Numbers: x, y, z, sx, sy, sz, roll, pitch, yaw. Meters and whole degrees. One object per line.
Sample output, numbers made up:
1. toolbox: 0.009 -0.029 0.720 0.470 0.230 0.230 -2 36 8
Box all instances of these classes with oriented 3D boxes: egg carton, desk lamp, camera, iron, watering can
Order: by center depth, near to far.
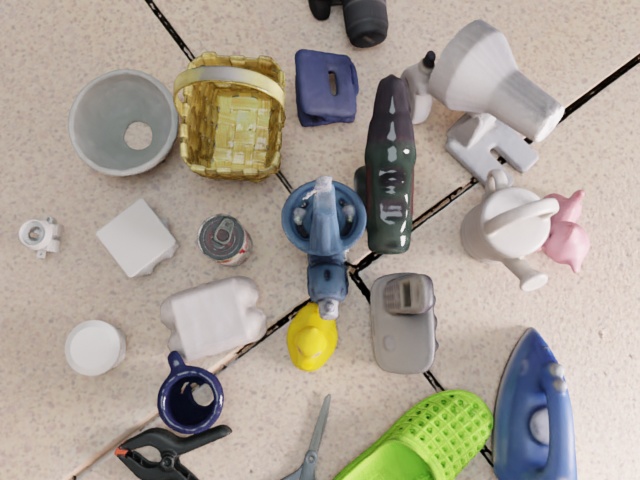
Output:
1. iron: 0.318 0.253 0.803 0.118 0.141 0.258 2 82 0
2. watering can: 0.276 -0.017 0.813 0.101 0.194 0.173 -36 84 -5
3. desk lamp: 0.250 -0.187 0.826 0.118 0.213 0.203 -44 84 -6
4. egg carton: -0.159 0.116 0.854 0.150 0.069 0.107 -18 83 -3
5. camera: 0.053 -0.384 0.908 0.143 0.101 0.137 -6 82 -1

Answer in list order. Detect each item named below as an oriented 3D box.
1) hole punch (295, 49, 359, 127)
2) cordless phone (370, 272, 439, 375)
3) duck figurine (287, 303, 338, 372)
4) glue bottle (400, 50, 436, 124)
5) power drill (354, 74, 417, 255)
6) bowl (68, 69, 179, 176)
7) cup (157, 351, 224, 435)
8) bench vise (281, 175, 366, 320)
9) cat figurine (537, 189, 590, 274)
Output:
1. hole punch: 0.011 -0.241 0.893 0.101 0.091 0.109 -6 82 -1
2. cordless phone: 0.124 0.115 0.798 0.094 0.185 0.147 -6 82 -1
3. duck figurine: -0.012 0.144 0.843 0.077 0.086 0.105 14 82 2
4. glue bottle: 0.150 -0.236 0.852 0.037 0.173 0.078 -14 82 -2
5. power drill: 0.091 -0.089 0.814 0.075 0.208 0.230 -1 82 0
6. bowl: -0.295 -0.173 0.890 0.167 0.075 0.167 0 82 0
7. cup: -0.184 0.214 0.828 0.091 0.095 0.118 -25 83 -3
8. bench vise: 0.019 -0.001 0.796 0.121 0.220 0.207 -21 83 -3
9. cat figurine: 0.366 -0.015 0.852 0.067 0.118 0.128 19 83 3
